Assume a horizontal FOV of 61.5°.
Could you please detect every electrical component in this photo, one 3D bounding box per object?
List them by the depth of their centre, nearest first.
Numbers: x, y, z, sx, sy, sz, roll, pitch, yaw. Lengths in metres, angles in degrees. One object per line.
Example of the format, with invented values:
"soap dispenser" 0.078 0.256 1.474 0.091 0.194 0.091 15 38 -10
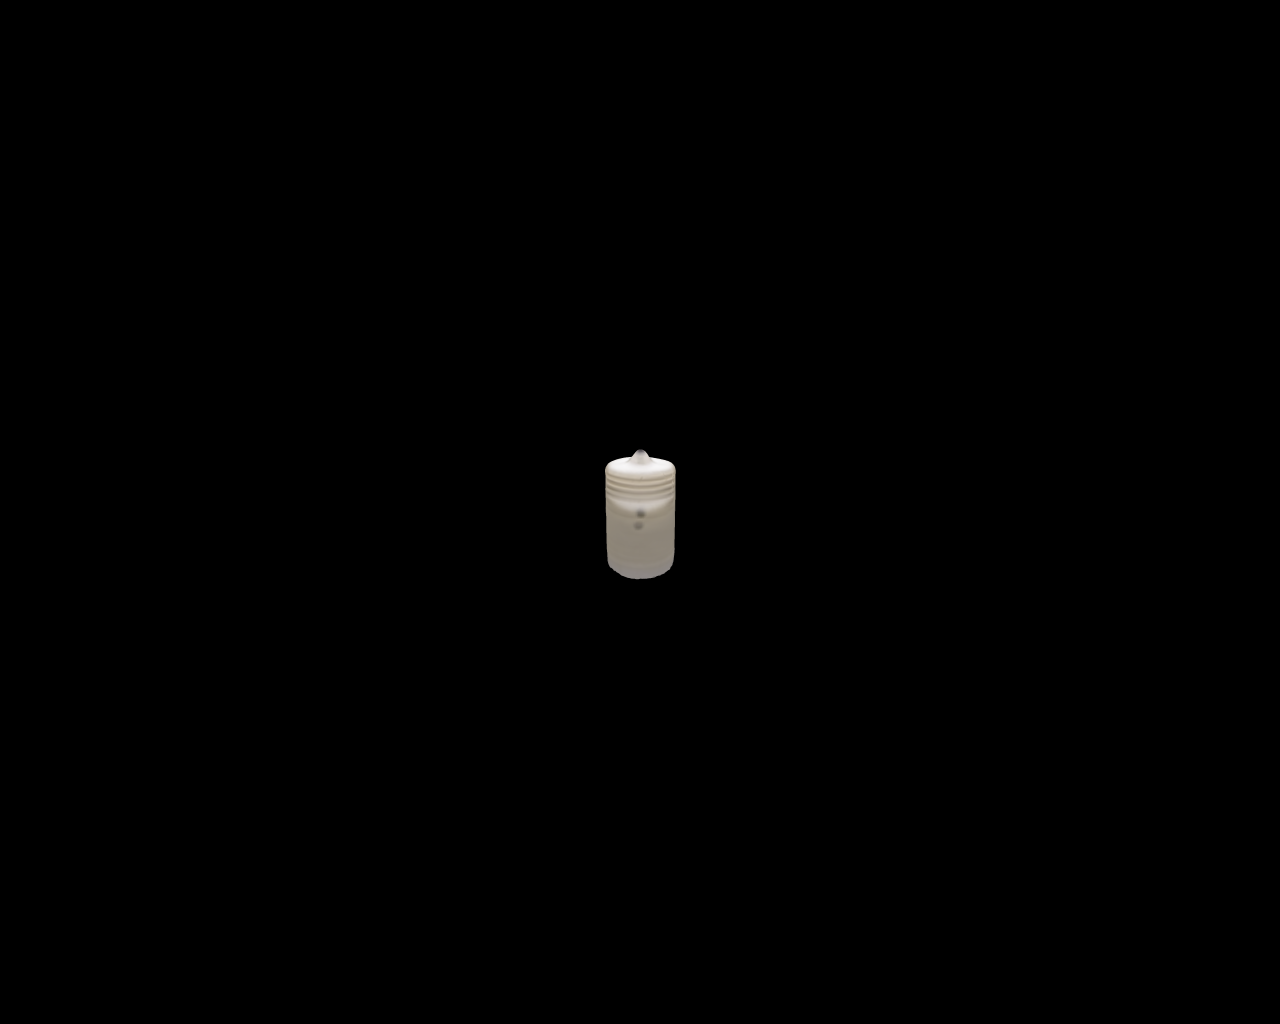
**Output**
"electrical component" 0.001 -0.003 0.650 0.043 0.080 0.043 0 28 0
